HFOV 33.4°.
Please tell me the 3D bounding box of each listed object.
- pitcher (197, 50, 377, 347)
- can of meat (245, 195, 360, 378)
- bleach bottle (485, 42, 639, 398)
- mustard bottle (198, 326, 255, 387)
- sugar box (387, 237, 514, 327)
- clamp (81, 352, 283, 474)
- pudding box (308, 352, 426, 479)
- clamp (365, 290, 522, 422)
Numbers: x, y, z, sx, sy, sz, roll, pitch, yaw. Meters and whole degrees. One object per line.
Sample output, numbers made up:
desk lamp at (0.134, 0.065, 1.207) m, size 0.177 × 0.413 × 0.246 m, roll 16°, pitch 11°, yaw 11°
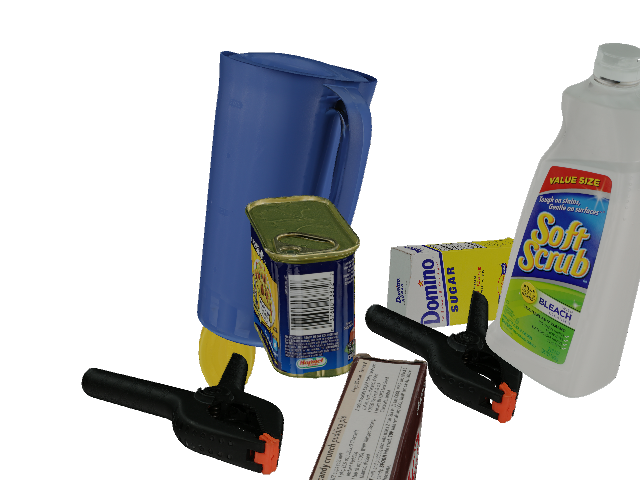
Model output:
pitcher at (-0.031, -0.033, 0.907) m, size 0.145 × 0.243 × 0.149 m, roll 12°, pitch 14°, yaw 9°
can of meat at (-0.012, 0.028, 0.667) m, size 0.057 × 0.084 × 0.102 m, roll -6°, pitch 22°, yaw -12°
bleach bottle at (0.181, -0.017, 0.747) m, size 0.067 × 0.251 × 0.103 m, roll -19°, pitch 37°, yaw -33°
mustard bottle at (-0.091, 0.075, 1.172) m, size 0.058 × 0.096 × 0.191 m, roll 2°, pitch 28°, yaw 3°
sugar box at (0.162, 0.050, 1.248) m, size 0.175 × 0.093 × 0.048 m, roll -6°, pitch 15°, yaw -32°
clamp at (-0.088, 0.144, 0.927) m, size 0.164 × 0.036 × 0.210 m, roll -6°, pitch 18°, yaw -40°
pudding box at (0.020, 0.115, 0.470) m, size 0.039 × 0.090 × 0.113 m, roll 8°, pitch 24°, yaw 8°
clamp at (0.129, 0.094, 0.928) m, size 0.120 × 0.039 × 0.172 m, roll -17°, pitch 37°, yaw -24°
